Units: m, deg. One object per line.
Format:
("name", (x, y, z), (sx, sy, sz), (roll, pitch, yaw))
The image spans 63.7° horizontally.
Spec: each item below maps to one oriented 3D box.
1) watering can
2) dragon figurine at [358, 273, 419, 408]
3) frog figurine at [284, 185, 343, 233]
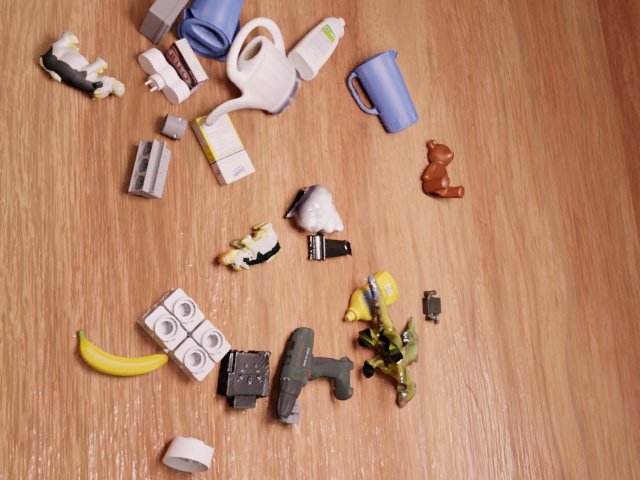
("watering can", (-0.165, -0.399, 1.331), (0.221, 0.104, 0.352), (35, 69, -46))
("dragon figurine", (0.217, 0.286, 1.478), (0.243, 0.122, 0.411), (-4, 89, -61))
("frog figurine", (0.004, -0.070, 1.396), (0.158, 0.120, 0.141), (34, 44, -13))
